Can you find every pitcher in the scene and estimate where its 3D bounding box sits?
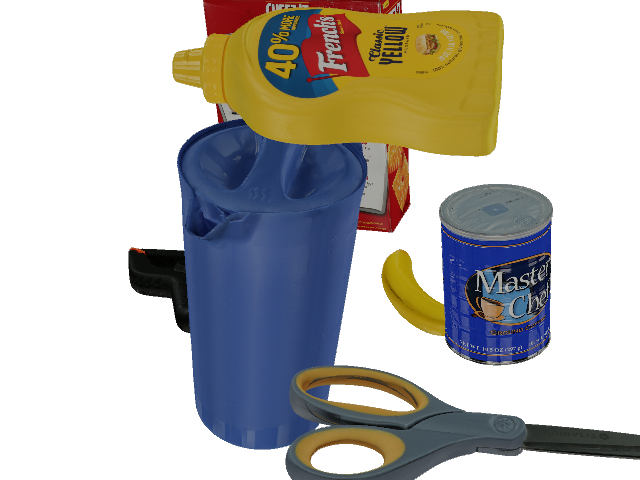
[{"bbox_3d":[-0.034,0.034,0.816,0.149,0.243,0.145,-3,36,-11],"label":"pitcher"}]

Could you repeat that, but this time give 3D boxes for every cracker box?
[{"bbox_3d":[-0.007,-0.121,0.965,0.164,0.214,0.072,6,29,20],"label":"cracker box"}]

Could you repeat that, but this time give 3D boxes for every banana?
[{"bbox_3d":[0.109,0.061,1.203,0.069,0.037,0.198,3,24,-27],"label":"banana"}]

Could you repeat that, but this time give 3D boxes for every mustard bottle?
[{"bbox_3d":[0.008,-0.097,0.622,0.192,0.096,0.058,4,-39,8],"label":"mustard bottle"}]

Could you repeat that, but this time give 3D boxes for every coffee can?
[{"bbox_3d":[0.166,0.031,1.006,0.103,0.140,0.103,-5,28,2],"label":"coffee can"}]

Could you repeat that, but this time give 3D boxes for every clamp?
[{"bbox_3d":[-0.133,0.042,1.071,0.210,0.036,0.164,12,21,37],"label":"clamp"}]

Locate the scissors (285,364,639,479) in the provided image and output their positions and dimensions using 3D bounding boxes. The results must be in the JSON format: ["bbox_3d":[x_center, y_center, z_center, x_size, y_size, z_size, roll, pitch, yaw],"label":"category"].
[{"bbox_3d":[0.072,0.099,0.490,0.202,0.016,0.096,12,32,21],"label":"scissors"}]
